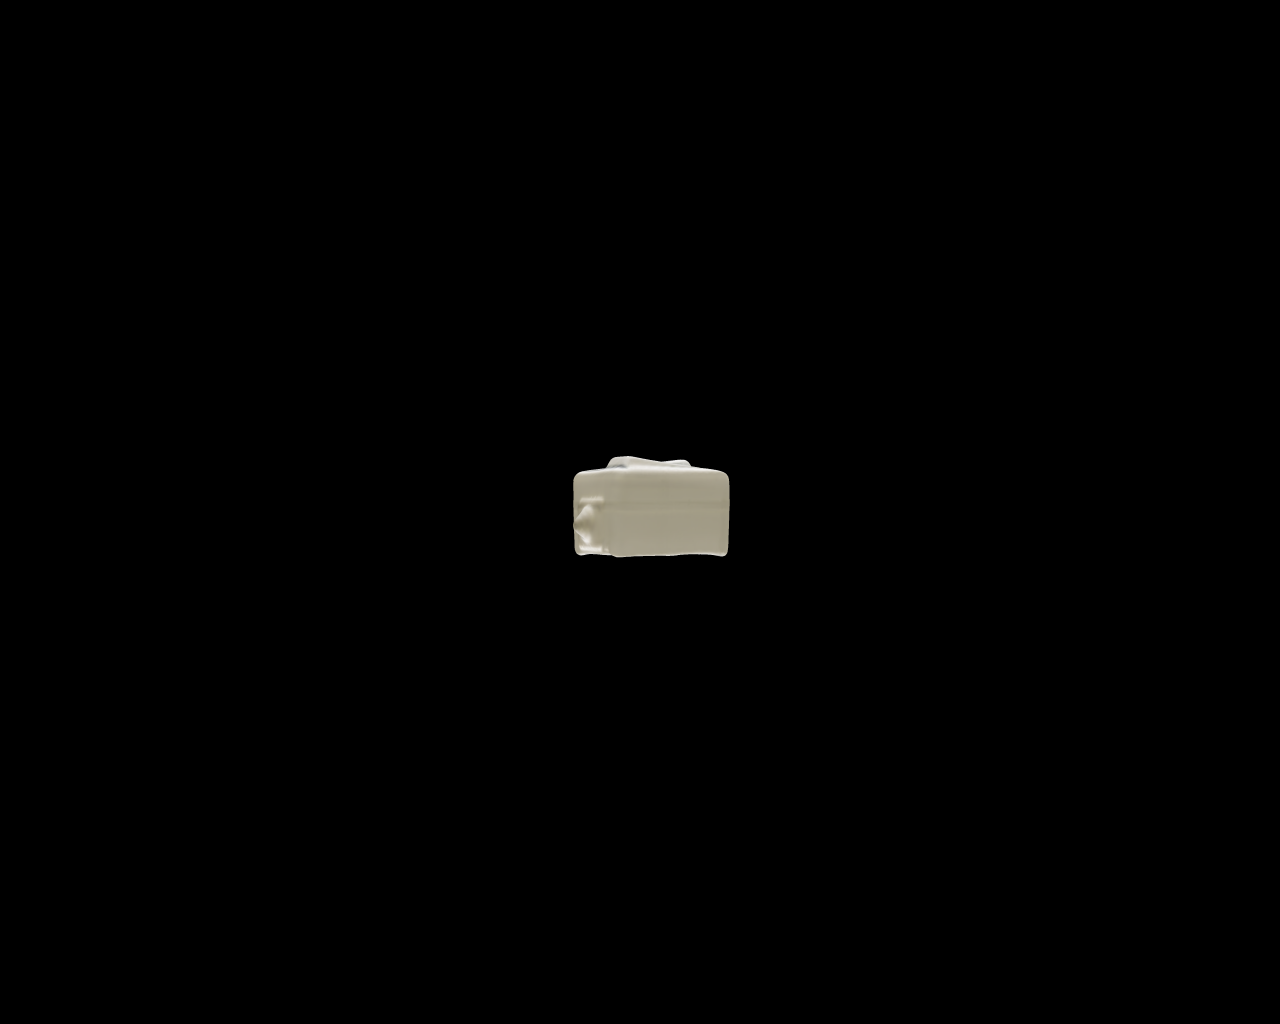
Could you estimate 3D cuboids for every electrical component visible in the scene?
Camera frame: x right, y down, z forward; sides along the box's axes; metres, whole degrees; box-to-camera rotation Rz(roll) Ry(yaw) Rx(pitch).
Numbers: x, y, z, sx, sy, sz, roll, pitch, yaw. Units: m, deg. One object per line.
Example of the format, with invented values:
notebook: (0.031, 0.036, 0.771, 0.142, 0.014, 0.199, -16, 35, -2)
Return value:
electrical component: (0.001, -0.003, 0.650, 0.096, 0.061, 0.061, 0, 0, -28)
